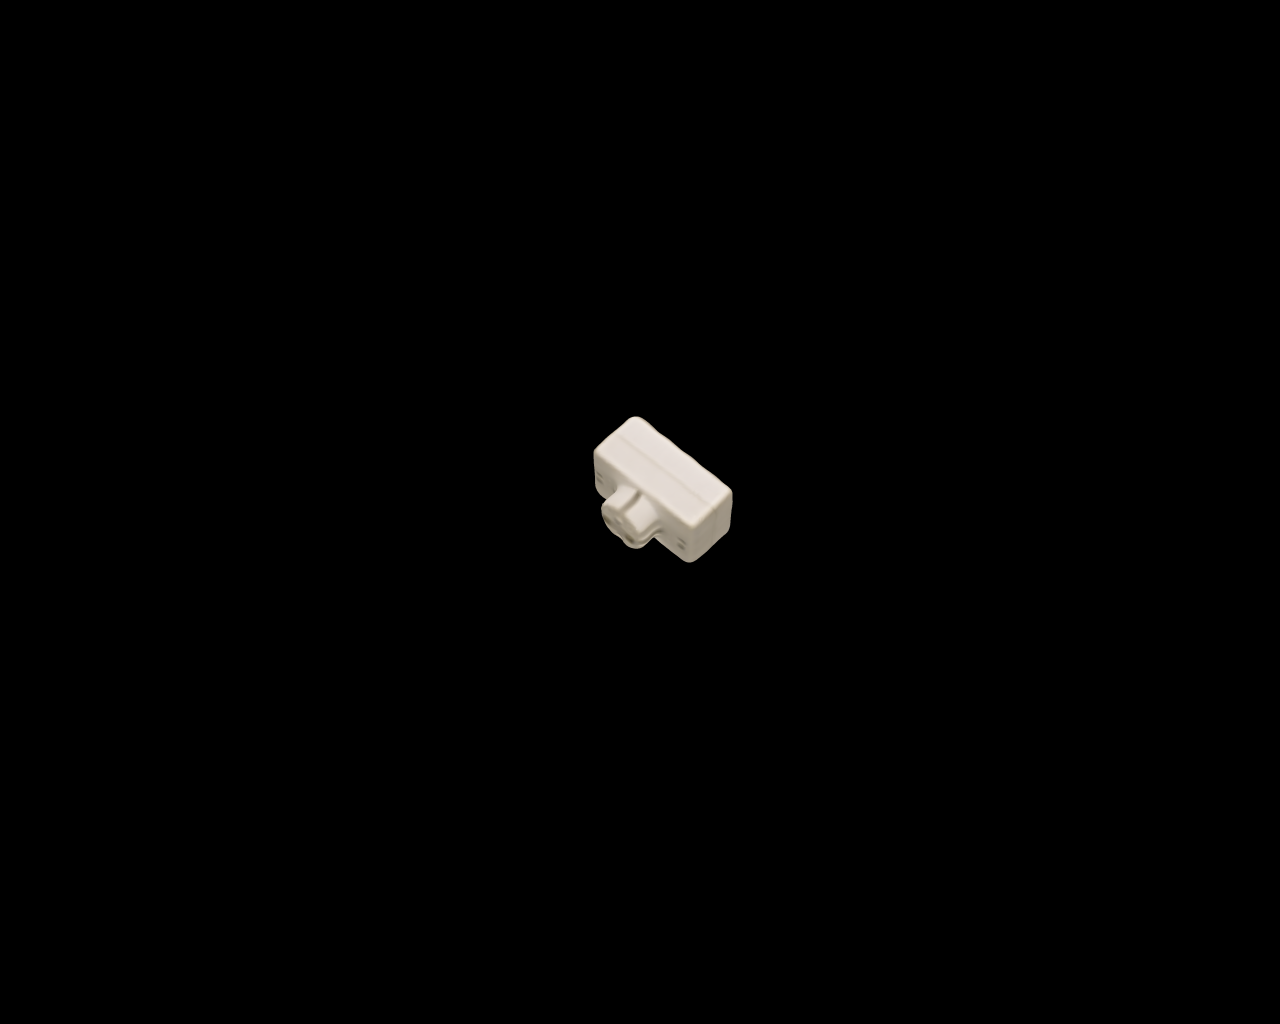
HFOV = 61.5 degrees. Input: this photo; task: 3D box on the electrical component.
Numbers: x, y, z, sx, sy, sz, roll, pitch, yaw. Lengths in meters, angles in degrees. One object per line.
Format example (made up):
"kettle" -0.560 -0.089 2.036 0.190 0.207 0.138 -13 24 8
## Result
"electrical component" 0.001 -0.003 0.650 0.083 0.076 0.047 39 -24 22
